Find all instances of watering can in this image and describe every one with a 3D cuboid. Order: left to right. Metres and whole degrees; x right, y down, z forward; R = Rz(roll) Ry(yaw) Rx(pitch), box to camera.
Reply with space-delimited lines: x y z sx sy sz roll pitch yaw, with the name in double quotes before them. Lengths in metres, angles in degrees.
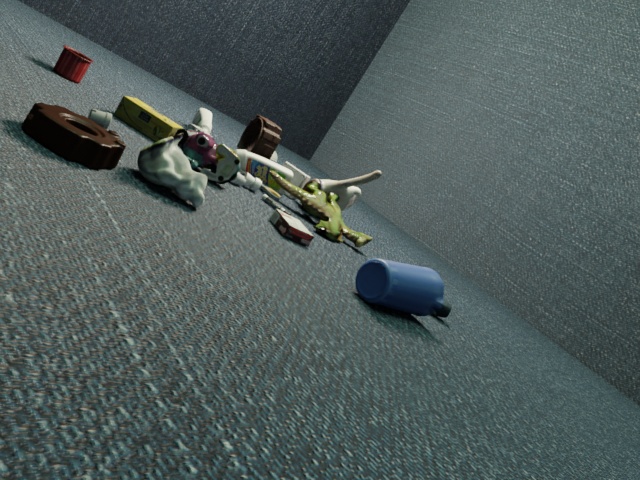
"watering can" 0.061 -0.184 1.925 0.224 0.341 0.106 6 63 -27

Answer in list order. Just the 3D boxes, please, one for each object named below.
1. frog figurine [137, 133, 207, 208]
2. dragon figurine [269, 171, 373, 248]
"frog figurine" -0.312 -0.138 1.107 0.138 0.123 0.158 -144 -150 -75
"dragon figurine" 0.005 -0.088 1.747 0.407 0.121 0.247 27 20 -25
